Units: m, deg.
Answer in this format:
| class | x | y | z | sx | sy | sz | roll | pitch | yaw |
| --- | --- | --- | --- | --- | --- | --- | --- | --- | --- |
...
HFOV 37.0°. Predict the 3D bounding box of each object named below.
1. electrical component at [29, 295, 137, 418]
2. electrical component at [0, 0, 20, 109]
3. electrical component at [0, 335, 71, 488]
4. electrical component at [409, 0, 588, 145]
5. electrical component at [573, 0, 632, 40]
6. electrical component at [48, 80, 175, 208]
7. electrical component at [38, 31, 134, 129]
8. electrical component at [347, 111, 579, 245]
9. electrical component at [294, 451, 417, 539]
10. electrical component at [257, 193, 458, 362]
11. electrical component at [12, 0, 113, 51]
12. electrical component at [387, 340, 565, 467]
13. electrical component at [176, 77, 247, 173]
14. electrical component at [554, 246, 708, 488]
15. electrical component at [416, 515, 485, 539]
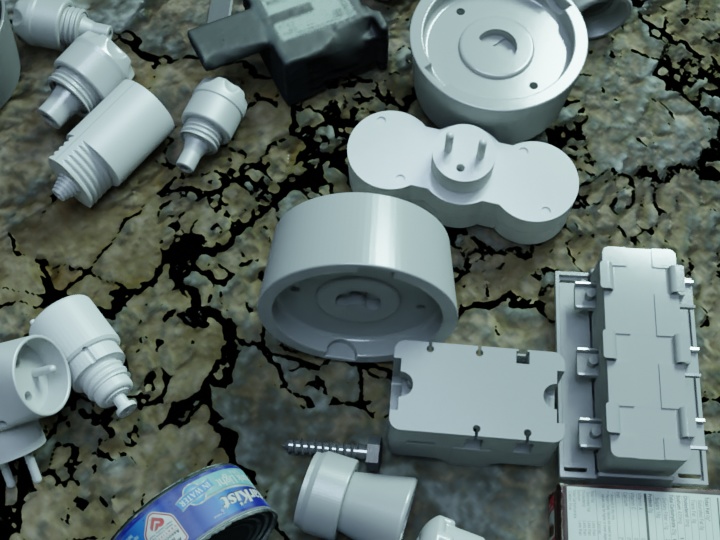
| class | x | y | z | sx | sy | sz | roll | pitch | yaw |
| --- | --- | --- | --- | --- | --- | --- | --- | --- | --- |
| electrical component | -0.152 | 0.049 | 0.602 | 0.040 | 0.040 | 0.078 | -36 | 70 | -16 |
| electrical component | -0.265 | -0.138 | 0.677 | 0.099 | 0.064 | 0.099 | 0 | 64 | 0 |
| electrical component | -0.194 | 0.080 | 0.579 | 0.077 | 0.043 | 0.079 | -14 | 99 | 24 |
| electrical component | 0.084 | -0.128 | 0.676 | 0.108 | 0.060 | 0.108 | 0 | 65 | 0 |
| electrical component | 0.151 | -0.188 | 0.713 | 0.045 | 0.045 | 0.055 | -11 | 65 | -6 |
| electrical component | -0.157 | -0.073 | 0.659 | 0.043 | 0.043 | 0.081 | 35 | 69 | 15 |
| electrical component | -0.176 | -0.117 | 0.679 | 0.043 | 0.043 | 0.062 | 32 | 70 | 14 |
| electrical component | 0.060 | -0.062 | 0.634 | 0.138 | 0.073 | 0.052 | 13 | 71 | 6 |
| electrical component | -0.002 | 0.123 | 0.565 | 0.055 | 0.045 | 0.045 | 16 | 66 | 8 |
| electrical component | 0.000 | 0.000 | 0.592 | 0.108 | 0.108 | 0.060 | 3 | 59 | 1 |
| electrical component | -0.193 | -0.160 | 0.705 | 0.061 | 0.035 | 0.035 | 12 | 65 | 3 |
| electrical component | 0.061 | 0.074 | 0.582 | 0.089 | 0.055 | 0.050 | 4 | 65 | 2 |
| electrical component | -0.096 | -0.088 | 0.671 | 0.035 | 0.035 | 0.061 | 21 | 69 | 9 |
| electrical component | 0.149 | 0.053 | 0.589 | 0.079 | 0.063 | 0.121 | 3 | 65 | 1 |
| electrical component | 0.056 | 0.157 | 0.550 | 0.062 | 0.048 | 0.048 | 20 | 66 | 2 |
